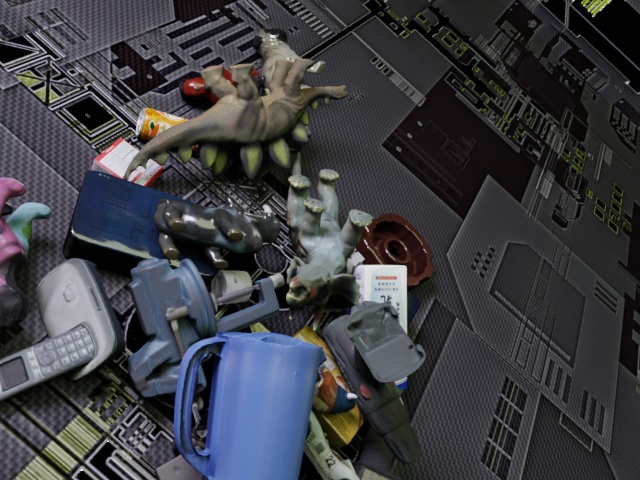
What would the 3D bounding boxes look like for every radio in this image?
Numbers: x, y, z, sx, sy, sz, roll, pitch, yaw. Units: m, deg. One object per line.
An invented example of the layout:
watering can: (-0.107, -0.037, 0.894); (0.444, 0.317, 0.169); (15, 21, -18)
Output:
radio: (-0.263, -0.007, 0.828); (0.229, 0.073, 0.131); (18, 52, -21)

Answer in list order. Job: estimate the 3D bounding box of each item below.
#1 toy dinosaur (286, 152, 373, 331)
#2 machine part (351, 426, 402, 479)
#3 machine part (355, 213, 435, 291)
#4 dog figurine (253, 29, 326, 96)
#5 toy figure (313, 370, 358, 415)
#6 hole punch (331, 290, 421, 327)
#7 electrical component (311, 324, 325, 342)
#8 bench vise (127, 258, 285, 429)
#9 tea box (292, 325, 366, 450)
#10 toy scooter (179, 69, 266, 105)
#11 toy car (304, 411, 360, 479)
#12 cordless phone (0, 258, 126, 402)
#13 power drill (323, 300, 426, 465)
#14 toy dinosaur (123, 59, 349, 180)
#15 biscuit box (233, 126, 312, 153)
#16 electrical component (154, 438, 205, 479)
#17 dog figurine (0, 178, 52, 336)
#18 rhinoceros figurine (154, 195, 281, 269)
toy dinosaur: (-0.008, -0.006, 0.949); (0.131, 0.192, 0.405); (9, 25, -13)
machine part: (0.096, 0.338, 0.851); (0.084, 0.039, 0.139); (23, 52, -8)
machine part: (0.149, 0.029, 1.093); (0.179, 0.056, 0.179); (18, 49, -23)
dog figurine: (-0.109, -0.387, 1.198); (0.191, 0.121, 0.172); (42, 41, 18)
toy figure: (-0.015, 0.199, 0.763); (0.154, 0.064, 0.058); (43, 83, -7)
hole punch: (0.107, 0.128, 0.974); (0.142, 0.092, 0.116); (41, 49, -8)
electrical component: (0.018, 0.186, 0.915); (0.094, 0.021, 0.063); (32, 46, -10)
bench vise: (-0.152, 0.116, 0.748); (0.241, 0.129, 0.223); (-19, 88, -26)
tea box: (-0.004, 0.230, 0.837); (0.169, 0.068, 0.098); (49, 47, 4)
toy scooter: (-0.174, -0.305, 1.058); (0.184, 0.135, 0.075); (-20, 111, -38)
toy car: (-0.004, 0.295, 0.759); (0.056, 0.073, 0.201); (-35, 99, -15)
cordless phone: (-0.355, 0.119, 0.681); (0.184, 0.088, 0.146); (-23, 74, -23)
power drill: (0.086, 0.187, 0.744); (0.086, 0.207, 0.232); (-26, 63, -11)
toy dinosaur: (-0.135, -0.210, 0.951); (0.471, 0.105, 0.198); (-19, 111, -30)
biscuit box: (-0.118, -0.215, 1.078); (0.202, 0.063, 0.059); (-7, 65, -37)
electrical component: (-0.167, 0.304, 0.692); (0.078, 0.045, 0.102); (-29, 77, -30)
dog figurine: (-0.438, 0.028, 0.658); (0.192, 0.108, 0.219); (10, 65, -1)
rhinoceros figurine: (-0.152, -0.017, 0.808); (0.190, 0.073, 0.112); (6, 34, -23)
